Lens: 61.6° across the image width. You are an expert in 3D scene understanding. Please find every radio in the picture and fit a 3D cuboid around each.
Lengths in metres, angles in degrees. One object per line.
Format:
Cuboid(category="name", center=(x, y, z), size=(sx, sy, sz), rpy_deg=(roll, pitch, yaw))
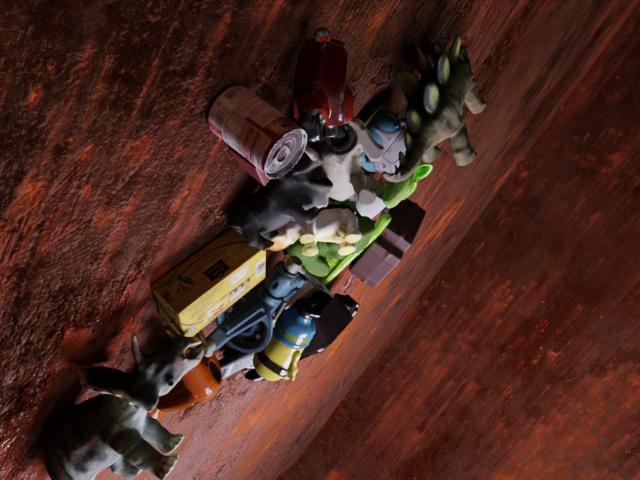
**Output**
Cuboid(category="radio", center=(-0.044, 0.203, 1.197), size=(0.230, 0.073, 0.131), rpy_deg=(-27, -174, 40))

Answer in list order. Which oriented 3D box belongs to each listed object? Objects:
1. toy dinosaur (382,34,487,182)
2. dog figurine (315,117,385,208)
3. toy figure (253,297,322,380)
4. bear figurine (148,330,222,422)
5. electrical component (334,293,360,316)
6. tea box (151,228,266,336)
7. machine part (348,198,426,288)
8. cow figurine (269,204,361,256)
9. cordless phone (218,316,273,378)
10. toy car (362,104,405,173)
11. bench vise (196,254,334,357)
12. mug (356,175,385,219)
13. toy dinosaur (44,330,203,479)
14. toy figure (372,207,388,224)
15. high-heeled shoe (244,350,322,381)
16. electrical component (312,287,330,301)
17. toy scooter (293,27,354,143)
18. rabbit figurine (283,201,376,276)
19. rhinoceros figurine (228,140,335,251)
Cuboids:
Cuboid(category="toy dinosaur", center=(0.198, -0.224, 0.925), size=(0.198, 0.105, 0.471), rpy_deg=(58, 42, -37))
Cuboid(category="dog figurine", center=(0.034, -0.139, 0.907), size=(0.191, 0.121, 0.172), rpy_deg=(-90, -171, -76))
Cuboid(category="toy figure", center=(-0.066, 0.193, 1.050), size=(0.082, 0.089, 0.180), rpy_deg=(-84, -161, -68))
Cuboid(category="bear figurine", center=(-0.269, 0.240, 0.900), size=(0.196, 0.131, 0.120), rpy_deg=(-23, -160, 7))
Cuboid(category="electrical component", center=(0.038, 0.197, 1.399), size=(0.115, 0.058, 0.134), rpy_deg=(-54, 159, 6))
Cuboid(category="tea box", center=(-0.166, 0.064, 0.829), size=(0.169, 0.068, 0.098), rpy_deg=(-37, 156, -29))
Cuboid(category="machine part", center=(0.161, 0.001, 1.319), size=(0.201, 0.087, 0.201), rpy_deg=(-54, -176, 47))
Cuboid(category="cow figurine", center=(-0.016, -0.026, 0.950), size=(0.167, 0.098, 0.068), rpy_deg=(0, 146, -6))
Cuboid(category="cordless phone", center=(-0.174, 0.221, 1.087), size=(0.184, 0.089, 0.146), rpy_deg=(-21, 146, -47))
Cuboid(category="toy car", center=(0.119, -0.166, 0.992), size=(0.109, 0.103, 0.161), rpy_deg=(-48, 159, -3))
Cuboid(category="bench vise", center=(-0.119, 0.126, 0.939), size=(0.223, 0.129, 0.240), rpy_deg=(-39, 177, 31))
Cuboid(category="mug", center=(0.089, -0.075, 1.139), size=(0.107, 0.081, 0.109), rpy_deg=(-46, 168, 24))
Cuboid(category="toy dinosaur", center=(-0.331, 0.296, 0.798), size=(0.405, 0.192, 0.131), rpy_deg=(-40, -173, 18))
Cuboid(category="toy figure", center=(0.113, -0.051, 1.247), size=(0.058, 0.064, 0.154), rpy_deg=(-3, 131, -52))
Cuboid(category="high-heeled shoe", center=(-0.083, 0.272, 1.324), size=(0.145, 0.086, 0.248), rpy_deg=(-10, 152, -46))
Cuboid(category="electrical component", center=(-0.003, 0.168, 1.416), size=(0.119, 0.048, 0.074), rpy_deg=(-22, 147, -51))
Cuboid(category="toy scooter", center=(0.005, -0.199, 0.701), size=(0.184, 0.075, 0.135), rpy_deg=(-53, 149, -74))
Cuboid(category="rabbit figurine", center=(-0.002, -0.003, 1.055), size=(0.170, 0.121, 0.159), rpy_deg=(-20, 155, -23))
Cuboid(category="rhinoceros figurine", center=(-0.051, -0.070, 0.791), size=(0.190, 0.112, 0.073), rpy_deg=(-39, -172, 15))
